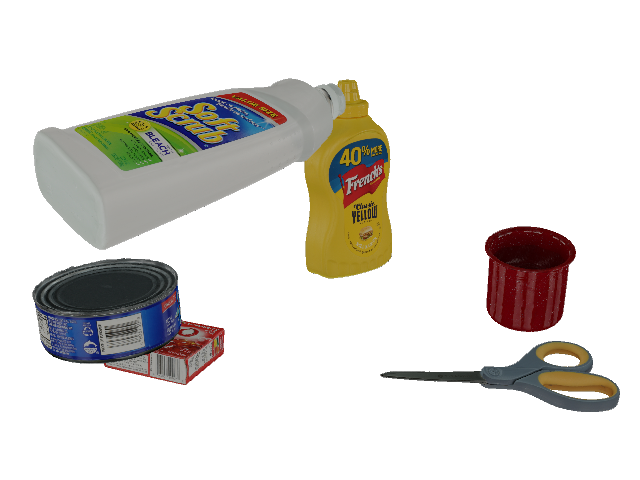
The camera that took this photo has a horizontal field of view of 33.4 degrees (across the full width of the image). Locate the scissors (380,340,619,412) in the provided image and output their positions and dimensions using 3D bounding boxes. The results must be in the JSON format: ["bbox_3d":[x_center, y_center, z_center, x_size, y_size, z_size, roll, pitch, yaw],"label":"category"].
[{"bbox_3d":[0.156,0.109,0.925,0.202,0.016,0.096,10,29,5],"label":"scissors"}]

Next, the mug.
[{"bbox_3d":[0.216,0.037,1.135,0.093,0.081,0.117,-6,30,-7],"label":"mug"}]

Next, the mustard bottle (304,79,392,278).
[{"bbox_3d":[0.028,-0.064,1.065,0.096,0.192,0.058,-14,20,-36],"label":"mustard bottle"}]

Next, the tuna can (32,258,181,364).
[{"bbox_3d":[-0.126,0.041,0.640,0.086,0.034,0.086,-3,20,1],"label":"tuna can"}]

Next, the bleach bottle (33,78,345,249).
[{"bbox_3d":[-0.088,-0.078,0.835,0.250,0.068,0.103,-26,51,-33],"label":"bleach bottle"}]

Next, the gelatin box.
[{"bbox_3d":[-0.144,0.097,0.978,0.089,0.030,0.073,9,20,21],"label":"gelatin box"}]
